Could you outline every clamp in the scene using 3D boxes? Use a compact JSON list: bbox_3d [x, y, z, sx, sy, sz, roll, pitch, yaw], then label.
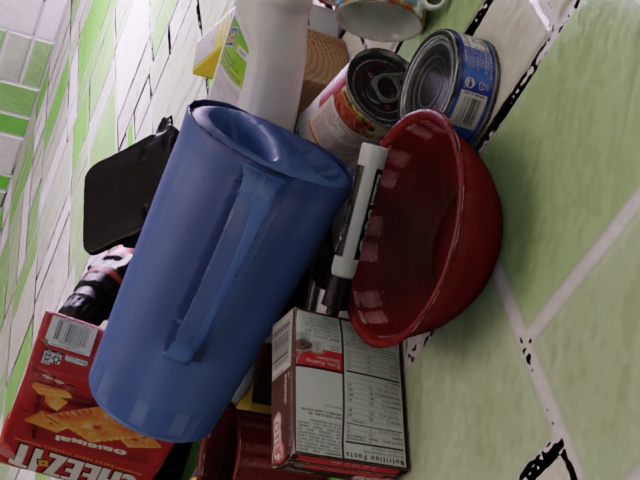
[{"bbox_3d":[-0.006,0.001,0.919,0.120,0.039,0.171,-40,42,54],"label":"clamp"},{"bbox_3d":[-0.165,0.280,1.145,0.210,0.036,0.164,-56,29,39],"label":"clamp"}]

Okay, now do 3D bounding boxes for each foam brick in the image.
[{"bbox_3d":[-0.016,0.112,0.867,0.078,0.051,0.053,167,113,-66],"label":"foam brick"}]

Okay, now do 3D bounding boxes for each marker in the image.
[{"bbox_3d":[0.023,-0.006,0.732,0.020,0.020,0.121,-154,78,-67],"label":"marker"}]

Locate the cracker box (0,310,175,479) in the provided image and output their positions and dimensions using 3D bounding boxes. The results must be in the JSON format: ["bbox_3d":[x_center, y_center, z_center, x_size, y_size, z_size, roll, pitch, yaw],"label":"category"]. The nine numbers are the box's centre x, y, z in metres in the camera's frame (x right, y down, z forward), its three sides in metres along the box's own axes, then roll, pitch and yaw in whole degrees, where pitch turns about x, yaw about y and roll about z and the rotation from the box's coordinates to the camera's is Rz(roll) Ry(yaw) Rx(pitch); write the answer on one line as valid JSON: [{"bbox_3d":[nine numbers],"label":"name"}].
[{"bbox_3d":[-0.228,0.176,1.083,0.214,0.164,0.072,123,162,-46],"label":"cracker box"}]

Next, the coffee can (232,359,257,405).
[{"bbox_3d":[-0.102,0.083,0.965,0.140,0.103,0.103,-81,11,-73],"label":"coffee can"}]

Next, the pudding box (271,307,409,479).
[{"bbox_3d":[0.013,0.110,0.748,0.039,0.090,0.113,-45,38,50],"label":"pudding box"}]

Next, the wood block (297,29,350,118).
[{"bbox_3d":[-0.053,-0.098,1.019,0.206,0.090,0.090,-59,29,37],"label":"wood block"}]

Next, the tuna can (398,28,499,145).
[{"bbox_3d":[0.089,-0.106,0.758,0.086,0.033,0.086,-167,90,-68],"label":"tuna can"}]

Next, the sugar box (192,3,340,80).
[{"bbox_3d":[-0.058,-0.197,1.081,0.176,0.093,0.048,167,113,-66],"label":"sugar box"}]

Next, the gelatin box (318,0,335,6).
[{"bbox_3d":[0.031,-0.267,0.990,0.089,0.030,0.073,-28,52,61],"label":"gelatin box"}]

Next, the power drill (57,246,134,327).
[{"bbox_3d":[-0.209,0.105,1.154,0.184,0.057,0.187,-55,-39,-54],"label":"power drill"}]

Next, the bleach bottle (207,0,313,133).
[{"bbox_3d":[-0.050,-0.123,0.872,0.103,0.068,0.251,51,132,47],"label":"bleach bottle"}]

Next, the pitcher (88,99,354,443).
[{"bbox_3d":[-0.082,0.030,0.788,0.145,0.149,0.243,39,111,34],"label":"pitcher"}]

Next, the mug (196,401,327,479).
[{"bbox_3d":[-0.050,0.180,0.868,0.117,0.081,0.093,16,93,67],"label":"mug"}]

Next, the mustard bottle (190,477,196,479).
[{"bbox_3d":[-0.100,0.266,0.959,0.096,0.058,0.192,60,136,27],"label":"mustard bottle"}]

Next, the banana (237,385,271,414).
[{"bbox_3d":[-0.078,0.186,0.989,0.198,0.037,0.069,-60,27,34],"label":"banana"}]

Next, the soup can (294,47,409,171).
[{"bbox_3d":[0.029,-0.099,0.854,0.102,0.068,0.068,142,137,-57],"label":"soup can"}]

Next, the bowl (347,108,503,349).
[{"bbox_3d":[0.074,-0.003,0.710,0.162,0.055,0.162,-167,90,-68],"label":"bowl"}]
